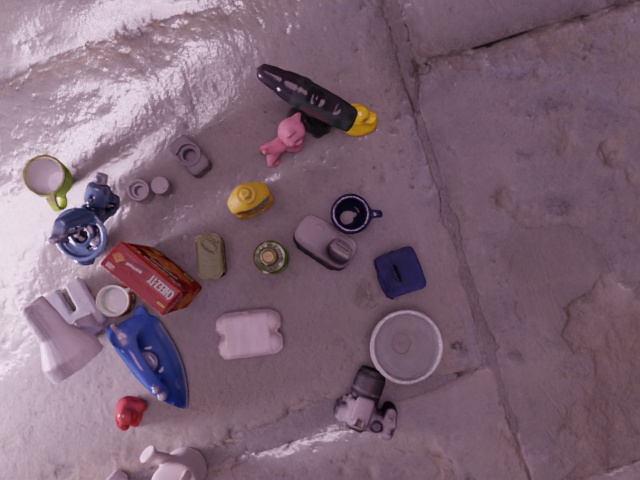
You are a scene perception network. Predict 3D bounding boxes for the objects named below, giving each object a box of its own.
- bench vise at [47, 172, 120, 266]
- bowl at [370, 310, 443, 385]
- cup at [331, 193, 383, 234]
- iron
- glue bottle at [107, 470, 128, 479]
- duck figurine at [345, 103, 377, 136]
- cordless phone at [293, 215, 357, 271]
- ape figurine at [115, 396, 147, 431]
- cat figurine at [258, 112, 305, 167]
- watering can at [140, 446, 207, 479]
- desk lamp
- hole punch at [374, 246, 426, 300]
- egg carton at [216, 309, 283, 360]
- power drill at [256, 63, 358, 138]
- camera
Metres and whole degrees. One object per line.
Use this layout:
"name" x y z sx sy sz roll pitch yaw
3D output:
"bench vise" -0.527 -0.050 1.244 0.121 0.219 0.207 0 87 -1
"bowl" 0.194 0.242 1.317 0.167 0.074 0.167 0 87 -1
"cup" 0.082 -0.057 1.322 0.117 0.095 0.092 -2 87 -1
"iron" -0.378 0.278 1.268 0.118 0.141 0.258 -34 88 -3
"glue bottle" -0.471 0.560 1.234 0.037 0.173 0.078 32 87 1
"duck figurine" 0.085 -0.290 1.339 0.104 0.086 0.077 12 86 0
"cordless phone" 0.012 0.005 1.271 0.147 0.185 0.094 30 87 1
"ape figurine" -0.430 0.391 1.285 0.078 0.092 0.076 -28 88 -3
"cat figurine" -0.083 -0.233 1.316 0.128 0.117 0.067 -37 88 -3
"watering can" -0.317 0.520 1.229 0.173 0.194 0.101 29 87 1
"desk lamp" -0.549 0.192 1.233 0.118 0.213 0.203 -33 88 -3
"hole punch" 0.182 0.077 1.318 0.101 0.091 0.109 -21 87 -2
"egg carton" -0.162 0.215 1.313 0.150 0.069 0.107 -8 87 -2
"power drill" -0.030 -0.301 1.276 0.229 0.208 0.076 24 86 0
"camera" 0.116 0.365 1.295 0.143 0.100 0.137 20 86 0
